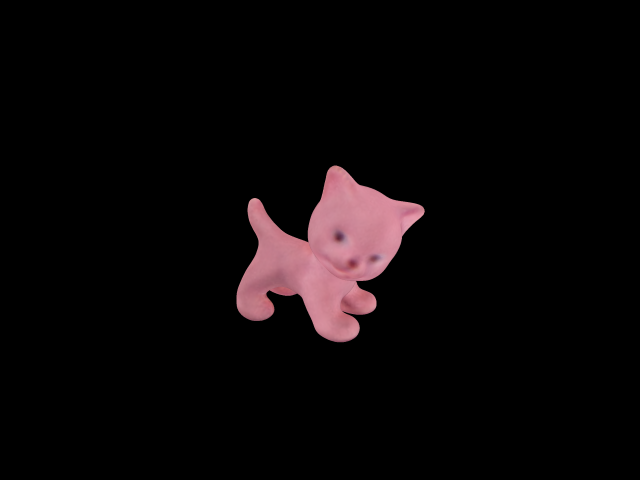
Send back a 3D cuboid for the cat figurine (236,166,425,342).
[{"bbox_3d":[0.004,0.001,0.400,0.127,0.118,0.067,9,24,22],"label":"cat figurine"}]
